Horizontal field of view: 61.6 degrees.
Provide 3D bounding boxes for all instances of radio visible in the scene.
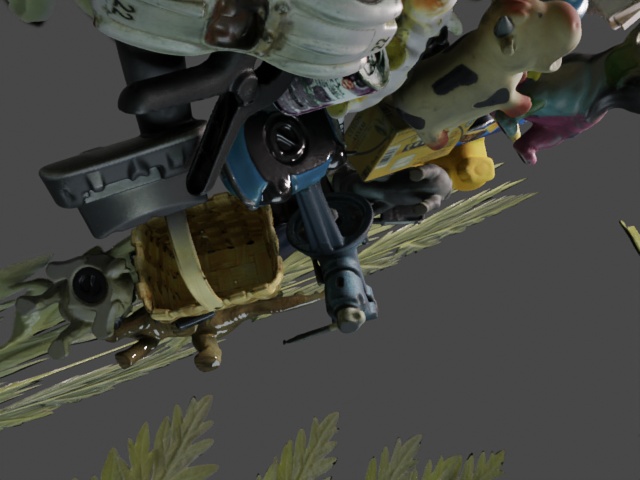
[{"bbox_3d":[-0.080,-0.016,0.882,0.131,0.073,0.229,-13,161,-41],"label":"radio"}]

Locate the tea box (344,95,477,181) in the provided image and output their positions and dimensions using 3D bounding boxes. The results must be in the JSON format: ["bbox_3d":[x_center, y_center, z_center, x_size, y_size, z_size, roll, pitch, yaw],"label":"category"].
[{"bbox_3d":[0.120,-0.147,0.700,0.169,0.068,0.098,-21,159,-36],"label":"tea box"}]

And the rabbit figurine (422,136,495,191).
[{"bbox_3d":[0.184,-0.131,0.906,0.173,0.122,0.162,-10,175,-7],"label":"rabbit figurine"}]

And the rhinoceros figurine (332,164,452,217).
[{"bbox_3d":[0.100,-0.085,0.810,0.191,0.073,0.112,1,-155,33],"label":"rhinoceros figurine"}]

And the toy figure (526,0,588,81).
[{"bbox_3d":[0.218,-0.230,0.576,0.089,0.082,0.180,-10,169,-14],"label":"toy figure"}]

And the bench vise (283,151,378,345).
[{"bbox_3d":[0.009,-0.004,0.687,0.129,0.224,0.240,-7,132,16],"label":"bench vise"}]

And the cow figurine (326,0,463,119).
[{"bbox_3d":[0.075,-0.184,0.502,0.098,0.068,0.167,-22,172,-45],"label":"cow figurine"}]

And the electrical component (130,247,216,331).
[{"bbox_3d":[-0.210,0.066,0.814,0.115,0.134,0.058,-23,168,-20],"label":"electrical component"}]

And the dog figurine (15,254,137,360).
[{"bbox_3d":[-0.307,0.073,0.785,0.172,0.121,0.190,-25,-178,12],"label":"dog figurine"}]

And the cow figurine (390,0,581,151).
[{"bbox_3d":[0.157,-0.173,0.533,0.195,0.085,0.127,-18,148,42],"label":"cow figurine"}]

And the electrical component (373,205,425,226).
[{"bbox_3d":[0.123,-0.051,0.949,0.119,0.047,0.075,0,174,7],"label":"electrical component"}]

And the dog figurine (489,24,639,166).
[{"bbox_3d":[0.321,-0.202,0.671,0.219,0.192,0.108,-31,132,19],"label":"dog figurine"}]

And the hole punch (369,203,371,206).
[{"bbox_3d":[0.020,-0.045,0.970,0.142,0.092,0.115,3,120,-60],"label":"hole punch"}]

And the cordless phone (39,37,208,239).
[{"bbox_3d":[-0.161,-0.094,0.433,0.147,0.089,0.184,-21,156,-18],"label":"cordless phone"}]

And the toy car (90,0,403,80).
[{"bbox_3d":[-0.042,-0.150,0.349,0.202,0.056,0.073,3,156,-22],"label":"toy car"}]

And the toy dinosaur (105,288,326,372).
[{"bbox_3d":[-0.199,0.125,0.934,0.472,0.104,0.199,-2,-152,11],"label":"toy dinosaur"}]

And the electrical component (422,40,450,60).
[{"bbox_3d":[0.097,-0.196,0.604,0.094,0.021,0.063,-35,165,36],"label":"electrical component"}]

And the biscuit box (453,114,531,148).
[{"bbox_3d":[0.258,-0.198,0.823,0.203,0.063,0.059,-20,168,-22],"label":"biscuit box"}]

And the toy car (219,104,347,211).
[{"bbox_3d":[-0.054,-0.098,0.567,0.161,0.109,0.103,-30,-165,-37],"label":"toy car"}]
